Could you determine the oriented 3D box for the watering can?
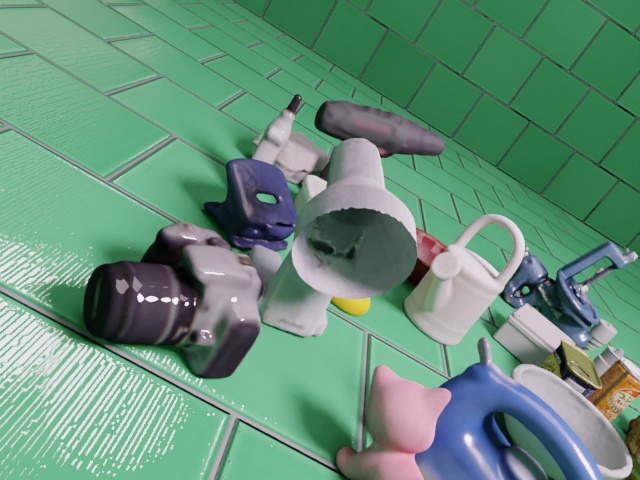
[{"bbox_3d":[0.211,0.052,0.819,0.101,0.194,0.173,38,23,12],"label":"watering can"}]

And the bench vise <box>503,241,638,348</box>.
[{"bbox_3d":[0.468,0.072,1.085,0.207,0.219,0.122,37,23,8],"label":"bench vise"}]

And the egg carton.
[{"bbox_3d":[-0.052,-0.151,1.039,0.107,0.069,0.151,43,24,22],"label":"egg carton"}]

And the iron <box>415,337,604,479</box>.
[{"bbox_3d":[0.193,0.219,0.526,0.257,0.141,0.119,45,25,26],"label":"iron"}]

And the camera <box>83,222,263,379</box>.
[{"bbox_3d":[-0.131,0.040,0.509,0.137,0.100,0.142,11,31,-42],"label":"camera"}]

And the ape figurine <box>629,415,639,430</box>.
[{"bbox_3d":[0.540,0.290,0.908,0.078,0.092,0.076,27,23,-15],"label":"ape figurine"}]

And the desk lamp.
[{"bbox_3d":[0.006,0.002,0.619,0.118,0.213,0.203,25,24,-19],"label":"desk lamp"}]

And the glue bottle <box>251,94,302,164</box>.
[{"bbox_3d":[-0.073,-0.142,0.858,0.037,0.173,0.078,29,23,-9],"label":"glue bottle"}]

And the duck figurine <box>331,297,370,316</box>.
[{"bbox_3d":[0.044,0.037,0.767,0.078,0.086,0.104,10,32,-44],"label":"duck figurine"}]

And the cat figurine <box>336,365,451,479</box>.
[{"bbox_3d":[0.070,0.175,0.483,0.067,0.117,0.127,22,25,-26],"label":"cat figurine"}]

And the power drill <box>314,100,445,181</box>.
[{"bbox_3d":[0.075,-0.135,0.994,0.230,0.208,0.075,23,24,-23],"label":"power drill"}]

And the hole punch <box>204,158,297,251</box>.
[{"bbox_3d":[-0.080,-0.046,0.762,0.109,0.091,0.101,4,37,-50],"label":"hole punch"}]

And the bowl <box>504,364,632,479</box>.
[{"bbox_3d":[0.285,0.237,0.699,0.168,0.074,0.167,28,23,-13],"label":"bowl"}]
